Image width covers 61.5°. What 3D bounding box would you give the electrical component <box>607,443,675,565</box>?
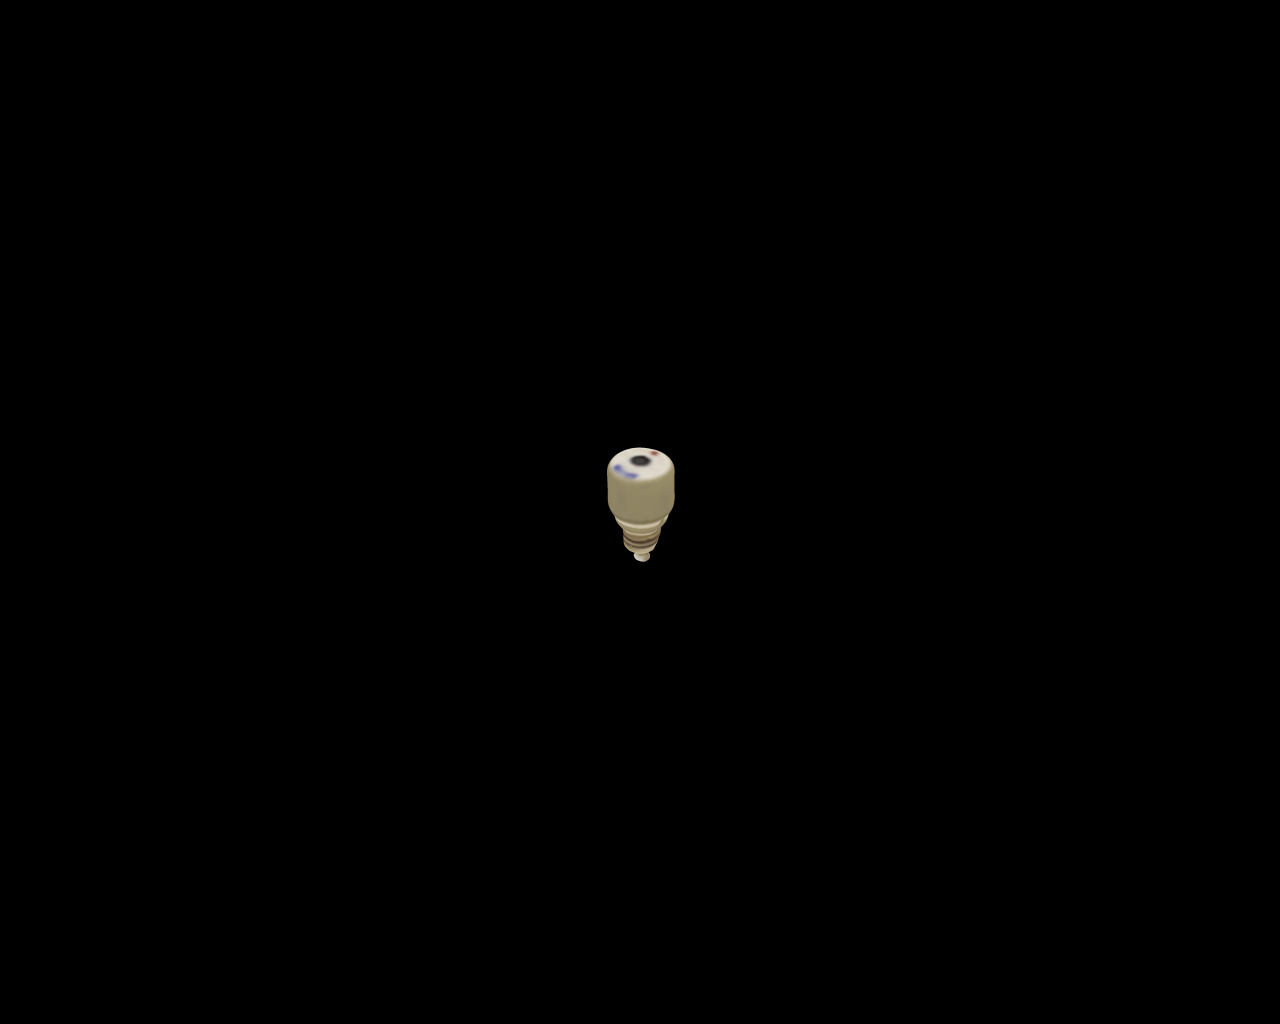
[{"bbox_3d":[0.001,-0.003,0.650,0.040,0.078,0.040,0,35,0],"label":"electrical component"}]
